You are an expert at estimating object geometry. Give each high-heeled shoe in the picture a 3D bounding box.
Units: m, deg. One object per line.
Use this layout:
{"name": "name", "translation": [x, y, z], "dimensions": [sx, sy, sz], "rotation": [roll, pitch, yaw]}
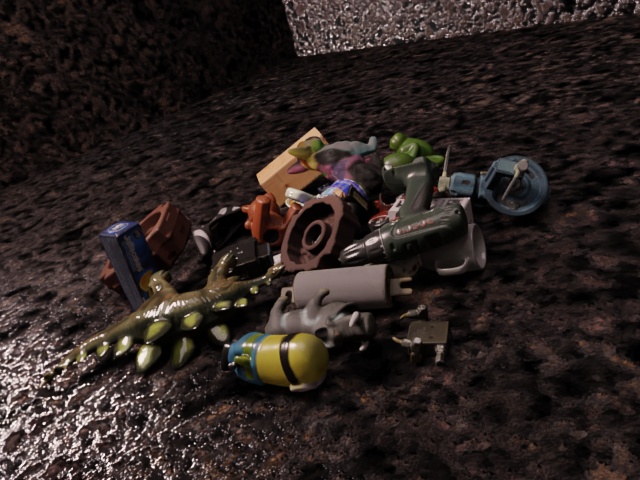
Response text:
{"name": "high-heeled shoe", "translation": [-0.228, -0.018, 1.291], "dimensions": [0.145, 0.086, 0.249], "rotation": [-19, 24, -8]}

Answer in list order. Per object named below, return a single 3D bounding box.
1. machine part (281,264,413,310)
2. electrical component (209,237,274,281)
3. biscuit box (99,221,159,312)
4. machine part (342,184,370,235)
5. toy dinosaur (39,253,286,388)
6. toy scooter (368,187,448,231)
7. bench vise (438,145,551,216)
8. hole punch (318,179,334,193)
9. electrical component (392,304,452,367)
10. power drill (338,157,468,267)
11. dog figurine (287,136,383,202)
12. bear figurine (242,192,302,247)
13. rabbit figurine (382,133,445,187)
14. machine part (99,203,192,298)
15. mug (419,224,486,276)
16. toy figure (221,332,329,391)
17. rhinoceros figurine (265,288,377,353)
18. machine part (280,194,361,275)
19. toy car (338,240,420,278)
{"name": "machine part", "translation": [0.043, 0.086, 0.946], "dimensions": [0.243, 0.079, 0.079], "rotation": [-6, 29, 21]}
{"name": "electrical component", "translation": [-0.166, 0.050, 1.155], "dimensions": [0.134, 0.058, 0.115], "rotation": [-18, 29, -1]}
{"name": "biscuit box", "translation": [-0.369, 0.062, 1.085], "dimensions": [0.063, 0.202, 0.059], "rotation": [6, 32, 35]}
{"name": "machine part", "translation": [0.071, -0.046, 1.140], "dimensions": [0.039, 0.084, 0.139], "rotation": [-10, 54, 37]}
{"name": "toy dinosaur", "translation": [-0.279, 0.144, 0.994], "dimensions": [0.472, 0.104, 0.199], "rotation": [-22, 30, -1]}
{"name": "toy scooter", "translation": [0.182, -0.074, 1.178], "dimensions": [0.184, 0.075, 0.135], "rotation": [-23, 26, -2]}
{"name": "bench vise", "translation": [0.343, -0.115, 1.040], "dimensions": [0.224, 0.129, 0.240], "rotation": [20, -5, 11]}
{"name": "hole punch", "translation": [0.065, -0.150, 1.394], "dimensions": [0.142, 0.092, 0.116], "rotation": [-29, 60, -29]}
{"name": "electrical component", "translation": [0.156, 0.143, 0.809], "dimensions": [0.078, 0.045, 0.102], "rotation": [-4, 29, 26]}
{"name": "power drill", "translation": [0.146, -0.053, 0.979], "dimensions": [0.232, 0.085, 0.207], "rotation": [-13, 39, 23]}
{"name": "dog figurine", "translation": [0.031, -0.173, 1.292], "dimensions": [0.219, 0.108, 0.191], "rotation": [-2, 56, -4]}
{"name": "bear figurine", "translation": [-0.118, -0.068, 1.285], "dimensions": [0.120, 0.131, 0.196], "rotation": [13, 26, -17]}
{"name": "rabbit figurine", "translation": [0.217, -0.175, 1.306], "dimensions": [0.159, 0.121, 0.170], "rotation": [25, 28, 23]}
{"name": "machine part", "translation": [-0.392, 0.025, 1.226], "dimensions": [0.201, 0.087, 0.201], "rotation": [-36, 27, 15]}
{"name": "mug", "translation": [0.233, 0.028, 0.961], "dimensions": [0.107, 0.080, 0.109], "rotation": [-10, 36, 34]}
{"name": "toy figure", "translation": [-0.072, 0.180, 0.819], "dimensions": [0.180, 0.089, 0.082], "rotation": [4, 41, 31]}
{"name": "rhinoceros figurine", "translation": [-0.001, 0.138, 0.876], "dimensions": [0.190, 0.073, 0.112], "rotation": [-7, 28, 20]}
{"name": "machine part", "translation": [-0.002, -0.003, 1.051], "dimensions": [0.179, 0.056, 0.179], "rotation": [-30, 44, 34]}
{"name": "toy car", "translation": [0.095, 0.040, 1.028], "dimensions": [0.202, 0.056, 0.073], "rotation": [10, 37, 41]}
